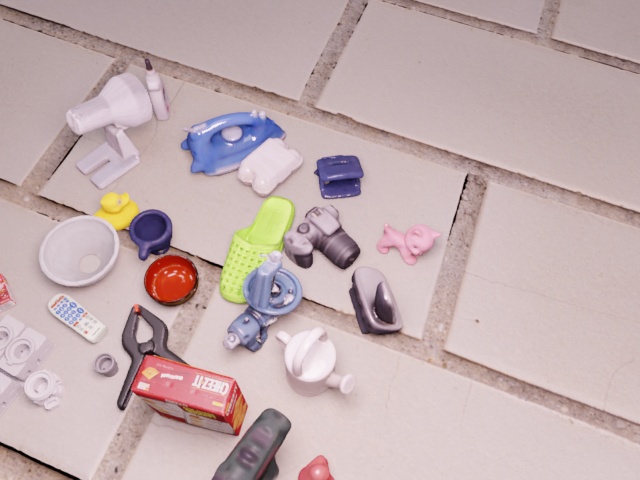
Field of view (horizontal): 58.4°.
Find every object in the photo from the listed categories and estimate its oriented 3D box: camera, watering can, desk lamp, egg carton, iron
[{"bbox_3d":[0.012,0.004,1.255,0.143,0.101,0.136,-39,69,-20],"label":"camera"},{"bbox_3d":[-0.011,0.226,1.083,0.172,0.194,0.101,14,62,6],"label":"watering can"},{"bbox_3d":[-0.480,-0.256,1.317,0.117,0.213,0.203,39,68,18],"label":"desk lamp"},{"bbox_3d":[-0.119,-0.175,1.365,0.107,0.069,0.150,37,67,17],"label":"egg carton"},{"bbox_3d":[-0.203,-0.256,1.366,0.258,0.141,0.118,-21,64,-12],"label":"iron"}]

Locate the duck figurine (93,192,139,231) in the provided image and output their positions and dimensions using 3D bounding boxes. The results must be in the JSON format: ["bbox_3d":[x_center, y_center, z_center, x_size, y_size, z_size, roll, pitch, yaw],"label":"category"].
[{"bbox_3d":[-0.468,-0.071,1.291,0.105,0.086,0.077,-28,66,-15],"label":"duck figurine"}]

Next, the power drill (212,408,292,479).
[{"bbox_3d":[-0.128,0.404,0.976,0.075,0.208,0.230,28,65,13],"label":"power drill"}]

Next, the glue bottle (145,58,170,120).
[{"bbox_3d":[-0.404,-0.378,1.407,0.037,0.173,0.078,-9,62,-6],"label":"glue bottle"}]

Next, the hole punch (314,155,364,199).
[{"bbox_3d":[0.043,-0.161,1.350,0.108,0.091,0.101,-7,62,-5],"label":"hole punch"}]

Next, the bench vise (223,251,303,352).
[{"bbox_3d":[-0.106,0.123,1.121,0.121,0.220,0.207,16,63,7],"label":"bench vise"}]

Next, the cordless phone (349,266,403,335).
[{"bbox_3d":[0.118,0.104,1.157,0.094,0.185,0.147,-17,63,-10],"label":"cordless phone"}]

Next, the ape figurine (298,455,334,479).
[{"bbox_3d":[-0.002,0.428,1.033,0.076,0.092,0.078,9,62,4],"label":"ape figurine"}]

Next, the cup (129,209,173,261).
[{"bbox_3d":[-0.363,0.005,1.248,0.091,0.095,0.118,7,62,2],"label":"cup"}]

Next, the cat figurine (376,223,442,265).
[{"bbox_3d":[0.195,-0.005,1.255,0.127,0.118,0.067,21,63,10],"label":"cat figurine"}]

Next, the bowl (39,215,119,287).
[{"bbox_3d":[-0.509,0.034,1.239,0.167,0.075,0.167,1,62,-1],"label":"bowl"}]
